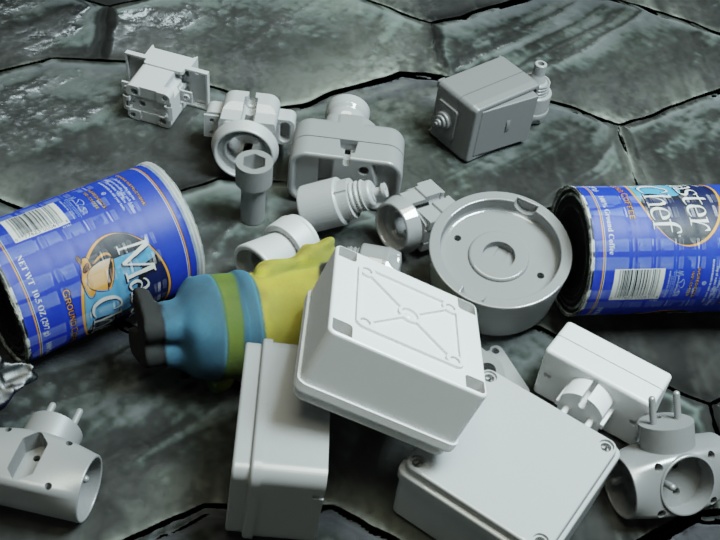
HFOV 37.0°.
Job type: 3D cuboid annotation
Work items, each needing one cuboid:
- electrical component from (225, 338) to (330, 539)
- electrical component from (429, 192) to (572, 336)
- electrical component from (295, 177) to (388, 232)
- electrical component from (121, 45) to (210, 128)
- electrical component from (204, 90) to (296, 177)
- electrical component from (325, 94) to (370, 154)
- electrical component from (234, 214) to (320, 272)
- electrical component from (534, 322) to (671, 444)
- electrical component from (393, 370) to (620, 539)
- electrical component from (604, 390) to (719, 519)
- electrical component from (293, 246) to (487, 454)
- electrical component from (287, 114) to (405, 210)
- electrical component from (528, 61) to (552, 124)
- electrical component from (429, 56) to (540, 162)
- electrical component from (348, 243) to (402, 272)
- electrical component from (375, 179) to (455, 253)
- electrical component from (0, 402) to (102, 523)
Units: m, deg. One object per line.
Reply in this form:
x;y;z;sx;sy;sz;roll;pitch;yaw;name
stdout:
-0.052;0.109;0.695;0.057;0.078;0.113;6;45;-6;electrical component
0.105;0.000;0.833;0.108;0.060;0.108;1;56;-1;electrical component
-0.015;-0.056;0.875;0.078;0.040;0.040;-13;42;18;electrical component
-0.180;-0.165;0.976;0.081;0.042;0.063;15;49;8;electrical component
-0.097;-0.116;0.928;0.078;0.058;0.057;6;42;-2;electrical component
-0.013;-0.128;0.964;0.040;0.040;0.046;8;51;0;electrical component
-0.064;-0.013;0.838;0.045;0.045;0.055;34;50;24;electrical component
0.163;0.091;0.763;0.083;0.047;0.076;29;47;21;electrical component
0.095;0.136;0.703;0.109;0.056;0.109;30;49;21;electrical component
0.207;0.121;0.722;0.077;0.079;0.044;-9;11;-16;electrical component
0.019;0.049;0.683;0.109;0.056;0.108;24;28;-11;electrical component
-0.011;-0.093;0.919;0.095;0.053;0.059;7;45;-1;electrical component
0.164;-0.169;1.012;0.035;0.061;0.035;4;45;-4;electrical component
0.111;-0.143;0.979;0.096;0.061;0.061;-26;54;-29;electrical component
0.000;0.000;0.835;0.062;0.043;0.043;10;45;4;electrical component
0.047;-0.042;0.882;0.055;0.048;0.066;-19;50;-35;electrical component
-0.203;0.117;0.690;0.077;0.043;0.079;12;44;4;electrical component
